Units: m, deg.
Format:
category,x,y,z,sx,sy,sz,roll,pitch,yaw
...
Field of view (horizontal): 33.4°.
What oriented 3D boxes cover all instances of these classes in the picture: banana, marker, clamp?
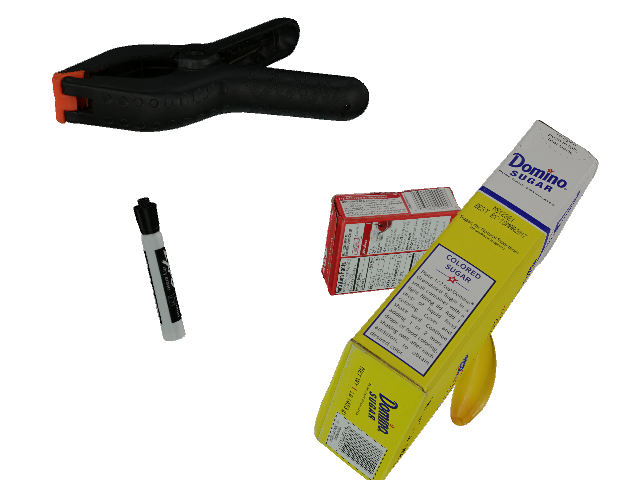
category,x,y,z,sx,sy,sz,roll,pitch,yaw
banana,0.148,0.118,1.110,0.069,0.037,0.198,-24,32,6
marker,-0.132,0.024,0.875,0.020,0.121,0.020,-10,16,3
clamp,-0.068,-0.097,0.618,0.171,0.039,0.120,-3,26,-14

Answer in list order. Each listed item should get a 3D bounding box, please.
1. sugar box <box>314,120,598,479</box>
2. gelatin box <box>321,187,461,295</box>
category,x,y,z,sx,sy,sz,roll,pitch,yaw
sugar box,0.068,0.027,0.515,0.048,0.093,0.176,36,54,14
gelatin box,0.048,0.000,0.756,0.089,0.073,0.030,-5,44,-13
